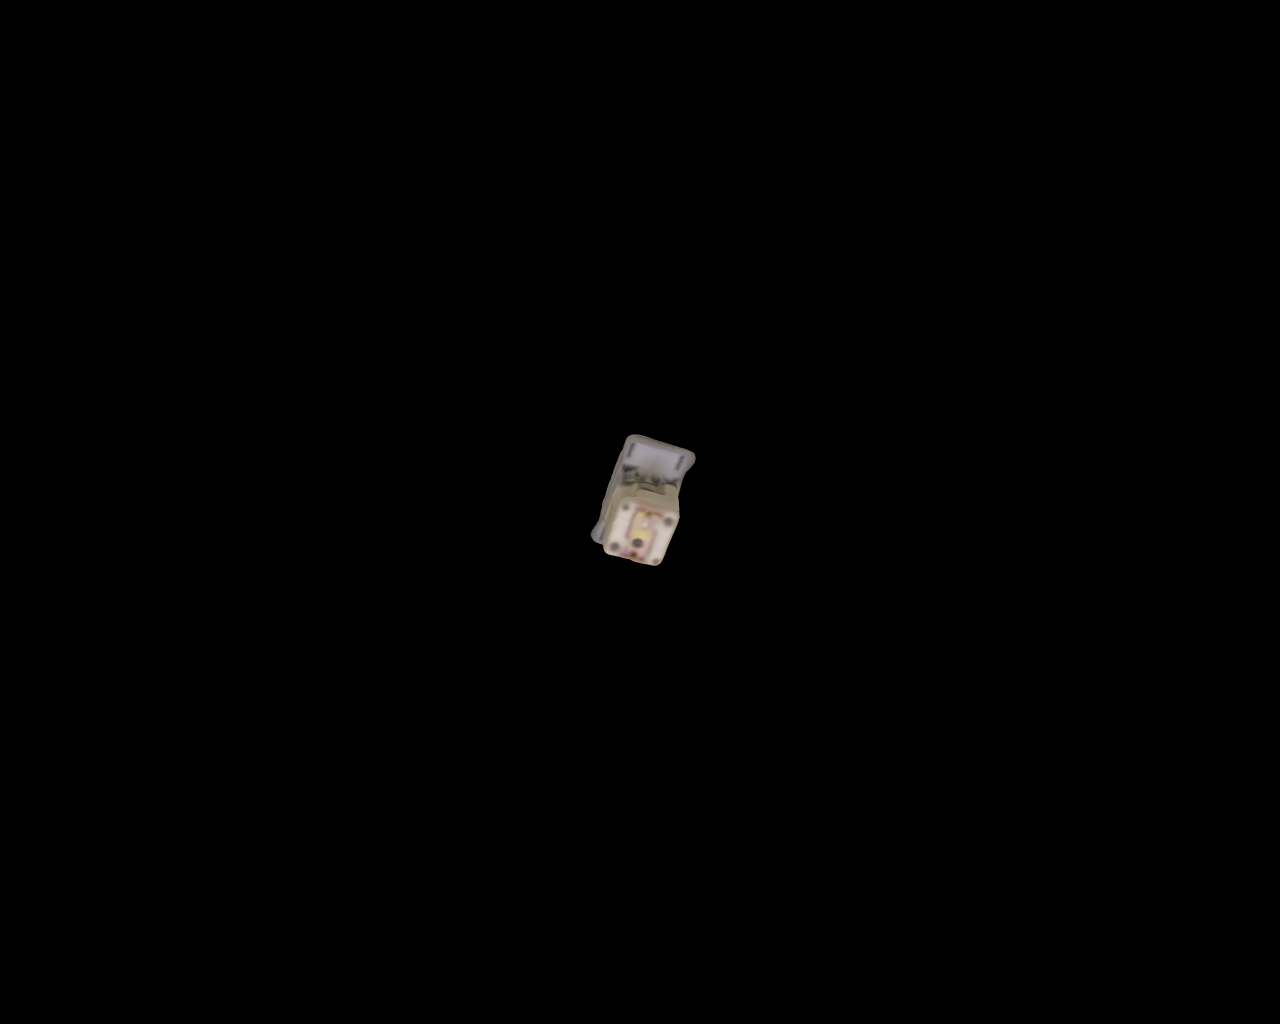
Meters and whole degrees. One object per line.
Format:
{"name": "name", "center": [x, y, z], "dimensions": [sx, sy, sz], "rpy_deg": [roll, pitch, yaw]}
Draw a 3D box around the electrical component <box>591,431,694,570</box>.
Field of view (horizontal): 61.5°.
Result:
{"name": "electrical component", "center": [0.001, -0.003, 0.650], "dimensions": [0.042, 0.080, 0.064], "rpy_deg": [15, 32, -9]}
